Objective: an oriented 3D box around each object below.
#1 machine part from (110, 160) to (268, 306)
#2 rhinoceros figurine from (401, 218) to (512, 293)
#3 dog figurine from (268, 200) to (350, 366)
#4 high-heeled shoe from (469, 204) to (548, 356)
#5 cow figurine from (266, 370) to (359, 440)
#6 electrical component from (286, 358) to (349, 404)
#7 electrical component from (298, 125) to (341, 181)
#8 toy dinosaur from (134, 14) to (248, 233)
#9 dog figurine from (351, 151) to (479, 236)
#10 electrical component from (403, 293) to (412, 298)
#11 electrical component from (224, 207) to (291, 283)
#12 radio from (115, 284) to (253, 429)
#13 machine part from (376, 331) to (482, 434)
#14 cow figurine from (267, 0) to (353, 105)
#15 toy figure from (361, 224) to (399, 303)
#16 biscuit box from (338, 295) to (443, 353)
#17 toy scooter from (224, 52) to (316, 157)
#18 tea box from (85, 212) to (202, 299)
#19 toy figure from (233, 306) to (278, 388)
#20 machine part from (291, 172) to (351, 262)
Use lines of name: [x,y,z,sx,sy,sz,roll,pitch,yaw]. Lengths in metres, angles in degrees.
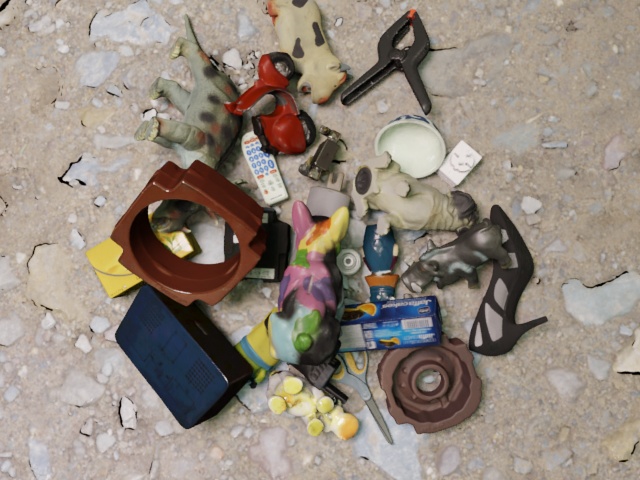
machine part: [-0.199,-0.008,0.837,0.201,0.087,0.201,36,119,-18]
rhinoceros figurine: [0.224,0.036,0.901,0.190,0.112,0.073,-35,49,35]
dog figurine: [-0.012,0.055,0.805,0.109,0.191,0.219,7,102,7]
high-heeled shoe: [0.298,0.073,0.941,0.145,0.086,0.249,-26,65,31]
cow figurine: [-0.015,0.283,0.923,0.167,0.098,0.068,35,85,-15]
electrical component: [0.006,0.222,0.910,0.119,0.075,0.047,34,93,14]
electrical component: [0.001,-0.154,0.941,0.045,0.078,0.102,28,91,-14]
toy dinosaur: [-0.199,-0.210,0.931,0.192,0.131,0.405,27,61,-32]
dog figurine: [0.166,-0.076,0.937,0.121,0.190,0.172,-57,44,35]
electrical component: [0.144,0.142,0.949,0.063,0.021,0.094,-6,91,2]
electrical component: [-0.110,0.009,0.951,0.115,0.058,0.134,4,87,0]
radio: [-0.234,0.189,0.899,0.230,0.073,0.131,44,109,20]
machine part: [0.185,0.238,0.917,0.179,0.056,0.179,0,96,-1]
cow figurine: [-0.017,-0.335,0.956,0.127,0.085,0.194,-12,86,8]
toy figure: [0.108,0.049,0.940,0.058,0.064,0.154,-5,92,-35]
biscuit box: [0.100,0.142,0.897,0.203,0.063,0.059,-9,114,18]
toy scooter: [-0.088,-0.215,0.914,0.135,0.075,0.183,-32,123,-20]
tea box: [-0.310,0.021,0.952,0.170,0.068,0.098,-32,87,1]
toy figure: [-0.096,0.186,0.924,0.180,0.089,0.082,-40,94,-3]
machine part: [-0.002,-0.003,0.934,0.079,0.079,0.243,14,85,3]
